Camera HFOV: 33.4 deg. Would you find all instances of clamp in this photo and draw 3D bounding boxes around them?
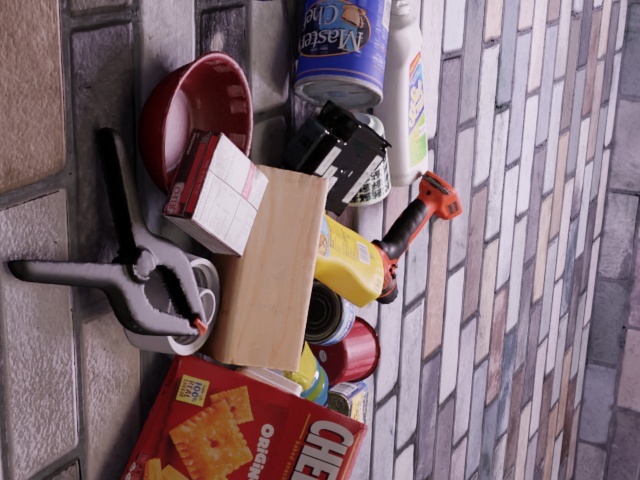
[{"bbox_3d":[-0.177,0.027,0.958,0.210,0.036,0.164,57,50,-30],"label":"clamp"}]

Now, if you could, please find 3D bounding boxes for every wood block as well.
[{"bbox_3d":[-0.063,0.028,1.140,0.090,0.091,0.206,10,89,-24],"label":"wood block"}]

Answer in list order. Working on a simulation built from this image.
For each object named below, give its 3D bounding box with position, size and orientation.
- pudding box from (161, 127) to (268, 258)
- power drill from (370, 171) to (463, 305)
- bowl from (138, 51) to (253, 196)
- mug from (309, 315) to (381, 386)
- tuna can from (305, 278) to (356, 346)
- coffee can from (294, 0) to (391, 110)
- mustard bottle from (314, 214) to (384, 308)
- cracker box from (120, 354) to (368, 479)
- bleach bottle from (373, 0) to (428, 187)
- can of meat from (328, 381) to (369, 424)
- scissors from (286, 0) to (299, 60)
[{"bbox_3d":[-0.098,-0.043,1.016,0.113,0.039,0.090,42,63,-59],"label":"pudding box"},{"bbox_3d":[0.125,0.003,1.535,0.187,0.057,0.184,-50,158,-6],"label":"power drill"},{"bbox_3d":[-0.128,-0.105,1.037,0.161,0.055,0.162,-35,131,-56],"label":"bowl"},{"bbox_3d":[0.014,0.157,1.414,0.117,0.093,0.081,-49,159,23],"label":"mug"},{"bbox_3d":[-0.001,0.090,1.343,0.033,0.086,0.086,15,86,-63],"label":"tuna can"},{"bbox_3d":[0.028,-0.233,1.233,0.102,0.103,0.140,28,65,-63],"label":"coffee can"},{"bbox_3d":[-0.009,0.002,1.256,0.191,0.058,0.096,33,34,-33],"label":"mustard bottle"},{"bbox_3d":[-0.079,0.228,1.081,0.072,0.214,0.164,100,12,-66],"label":"cracker box"},{"bbox_3d":[0.108,-0.207,1.483,0.102,0.068,0.251,-38,131,-54],"label":"bleach bottle"},{"bbox_3d":[0.029,0.249,1.501,0.083,0.058,0.102,-22,120,-63],"label":"can of meat"},{"bbox_3d":[-0.043,-0.296,1.183,0.096,0.016,0.202,-31,126,-61],"label":"scissors"}]
